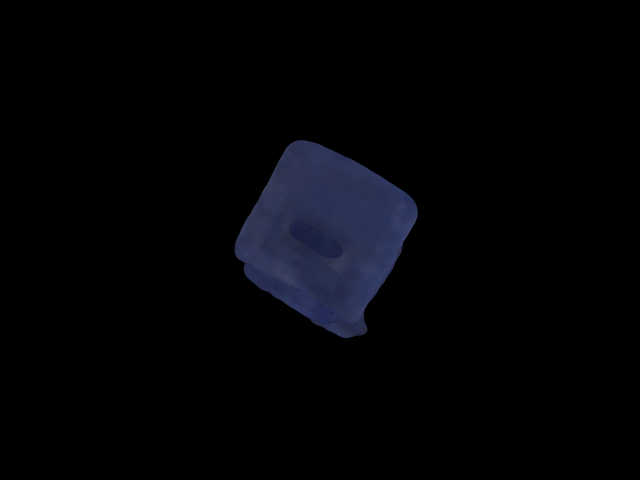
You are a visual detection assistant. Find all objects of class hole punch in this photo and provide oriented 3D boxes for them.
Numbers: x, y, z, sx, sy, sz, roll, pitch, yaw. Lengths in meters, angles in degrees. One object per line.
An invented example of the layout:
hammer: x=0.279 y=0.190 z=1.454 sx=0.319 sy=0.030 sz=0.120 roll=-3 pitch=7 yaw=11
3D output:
hole punch: x=0.004 y=0.001 z=0.400 sx=0.108 sy=0.091 sz=0.101 roll=30 pitch=71 yaw=12
